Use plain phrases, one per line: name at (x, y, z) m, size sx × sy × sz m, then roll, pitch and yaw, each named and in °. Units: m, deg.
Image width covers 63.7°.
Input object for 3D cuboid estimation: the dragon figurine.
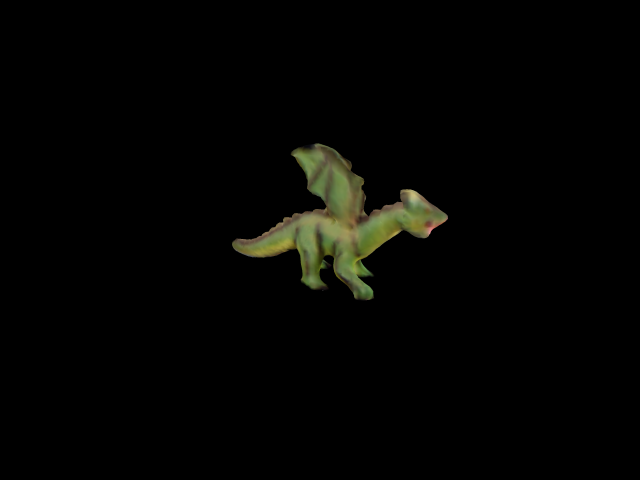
dragon figurine at (0.003, -0.043, 0.850) m, size 0.411 × 0.239 × 0.124 m, roll 12°, pitch 24°, yaw 27°
